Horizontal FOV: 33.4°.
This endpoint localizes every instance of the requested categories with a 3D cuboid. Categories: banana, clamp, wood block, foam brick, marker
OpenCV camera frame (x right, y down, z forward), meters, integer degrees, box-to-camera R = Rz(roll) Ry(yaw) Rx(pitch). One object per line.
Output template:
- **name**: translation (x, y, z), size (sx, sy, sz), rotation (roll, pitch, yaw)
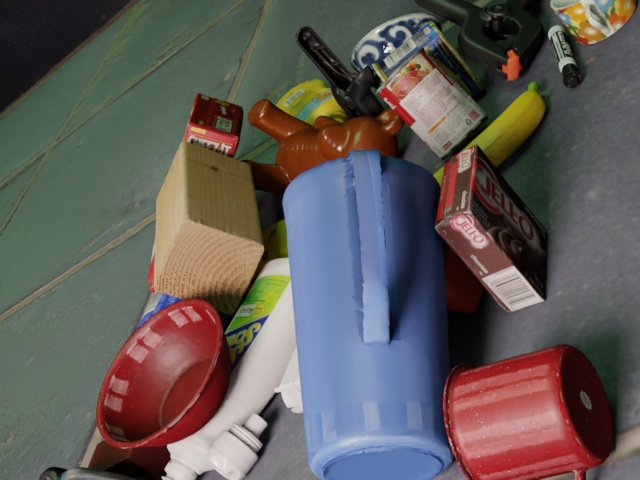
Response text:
- **banana**: translation (0.160, -0.083, 1.067), size (0.198, 0.037, 0.069), rotation (-42, 2, 1)
- **clamp**: translation (0.208, -0.251, 1.212), size (0.164, 0.036, 0.210), rotation (-13, 40, -2)
- **wood block**: translation (-0.124, -0.018, 1.167), size (0.206, 0.090, 0.090), rotation (-104, 37, -62)
- **clamp**: translation (0.043, -0.178, 1.274), size (0.039, 0.171, 0.120), rotation (-44, 49, -1)
- **foam brick**: translation (-0.196, 0.232, 1.106), size (0.078, 0.053, 0.051), rotation (-32, 27, 30)
- **marker**: translation (0.253, -0.189, 1.102), size (0.020, 0.020, 0.121), rotation (-34, 26, 23)

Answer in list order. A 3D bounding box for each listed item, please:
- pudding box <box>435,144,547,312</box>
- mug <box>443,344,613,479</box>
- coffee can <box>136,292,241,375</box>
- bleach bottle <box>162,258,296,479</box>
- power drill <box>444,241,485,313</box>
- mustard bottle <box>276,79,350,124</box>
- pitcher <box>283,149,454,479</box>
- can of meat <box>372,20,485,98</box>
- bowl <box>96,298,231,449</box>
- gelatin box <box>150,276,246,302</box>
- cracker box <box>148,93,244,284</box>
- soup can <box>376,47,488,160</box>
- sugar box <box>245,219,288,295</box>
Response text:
- **pudding box**: translation (0.142, -0.009, 0.875), size (0.039, 0.113, 0.090), rotation (-24, 32, 31)
- **mug**: translation (0.142, 0.128, 0.705), size (0.082, 0.093, 0.117), rotation (-22, 63, 33)
- **coffee can**: translation (-0.153, 0.117, 1.160), size (0.103, 0.102, 0.140), rotation (-25, 31, 38)
- **bleach bottle**: translation (-0.074, 0.135, 1.059), size (0.103, 0.068, 0.250), rotation (-5, 48, 55)
- **power drill**: translation (0.067, 0.043, 0.982), size (0.188, 0.057, 0.184), rotation (-17, 39, 46)
- **mustard bottle**: translation (-0.002, -0.161, 1.414), size (0.096, 0.058, 0.192), rotation (-41, 23, -4)
- **pitcher**: translation (0.039, 0.059, 0.827), size (0.145, 0.149, 0.243), rotation (-29, 51, 36)
- **can of meat**: translation (0.123, -0.182, 1.199), size (0.084, 0.102, 0.057), rotation (-38, 25, 12)
- **bowl**: translation (-0.138, 0.137, 1.019), size (0.162, 0.055, 0.162), rotation (-28, 38, 25)
- **gelatin box**: translation (-0.142, 0.059, 1.249), size (0.073, 0.089, 0.030), rotation (-34, 28, 23)
- **cracker box**: translation (-0.156, -0.061, 1.358), size (0.164, 0.072, 0.214), rotation (-97, 24, -69)
- **soup can**: translation (0.118, -0.143, 1.120), size (0.068, 0.102, 0.068), rotation (-44, 1, 1)
- **sugar box**: translation (-0.008, 0.001, 1.183), size (0.177, 0.048, 0.093), rotation (-29, 29, 34)
